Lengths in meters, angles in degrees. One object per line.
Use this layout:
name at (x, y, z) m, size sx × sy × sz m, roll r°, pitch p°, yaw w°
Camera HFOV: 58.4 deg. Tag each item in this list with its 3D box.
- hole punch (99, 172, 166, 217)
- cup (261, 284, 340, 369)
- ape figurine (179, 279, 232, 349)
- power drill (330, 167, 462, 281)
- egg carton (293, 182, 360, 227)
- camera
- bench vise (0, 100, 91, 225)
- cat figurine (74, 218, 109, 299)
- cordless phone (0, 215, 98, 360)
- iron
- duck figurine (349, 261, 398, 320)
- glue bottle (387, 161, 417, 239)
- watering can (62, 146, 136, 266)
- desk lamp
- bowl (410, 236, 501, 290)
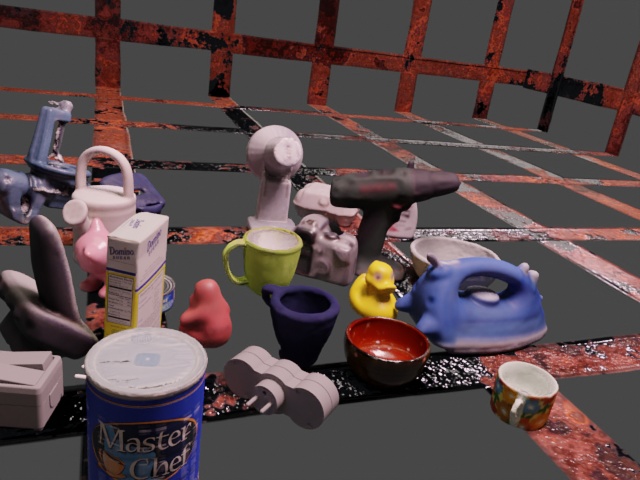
hole punch at (-0.368, -0.079, 1.134) m, size 0.100 × 0.091 × 0.109 m, roll 22°, pitch 25°, yaw 32°
cup at (-0.036, 0.115, 0.761) m, size 0.117 × 0.095 × 0.092 m, roll 21°, pitch 25°, yaw 30°
ape figurine at (-0.152, 0.094, 0.774) m, size 0.078 × 0.092 × 0.075 m, roll -9°, pitch 27°, yaw -36°
power drill at (0.126, -0.035, 1.044) m, size 0.229 × 0.208 × 0.075 m, roll 7°, pitch 22°, yaw -4°
egg carton at (0.017, -0.083, 1.315) m, size 0.150 × 0.069 × 0.107 m, roll 13°, pitch 22°, yaw 11°
camera at (0.010, 0.004, 1.050) m, size 0.143 × 0.101 × 0.137 m, roll 15°, pitch 22°, yaw 17°
bench vise at (-0.516, -0.146, 1.070) m, size 0.121 × 0.220 × 0.208 m, roll 14°, pitch 22°, yaw 13°
cat figurine at (-0.317, 0.022, 0.861) m, size 0.067 × 0.118 × 0.128 m, roll 17°, pitch 23°, yaw 21°
cordless phone at (-0.337, 0.046, 0.700) m, size 0.147 × 0.185 × 0.094 m, roll 26°, pitch 28°, yaw 38°
iron at (0.254, 0.086, 0.878) m, size 0.259 × 0.141 × 0.118 m, roll 1°, pitch 23°, yaw -18°
duck figurine at (0.090, 0.074, 0.922) m, size 0.078 × 0.086 × 0.104 m, roll -1°, pitch 23°, yaw -23°
glue bottle at (0.182, -0.089, 1.249) m, size 0.078 × 0.173 × 0.037 m, roll 5°, pitch 22°, yaw -8°
watering can at (-0.353, -0.055, 0.936) m, size 0.101 × 0.194 × 0.172 m, roll 2°, pitch 22°, yaw -15°
desk lamp at (-0.086, -0.118, 1.168) m, size 0.118 × 0.213 × 0.203 m, roll 2°, pitch 22°, yaw -16°
bowl at (0.239, 0.057, 1.038) m, size 0.167 × 0.075 × 0.167 m, roll 7°, pitch 21°, yaw -3°
